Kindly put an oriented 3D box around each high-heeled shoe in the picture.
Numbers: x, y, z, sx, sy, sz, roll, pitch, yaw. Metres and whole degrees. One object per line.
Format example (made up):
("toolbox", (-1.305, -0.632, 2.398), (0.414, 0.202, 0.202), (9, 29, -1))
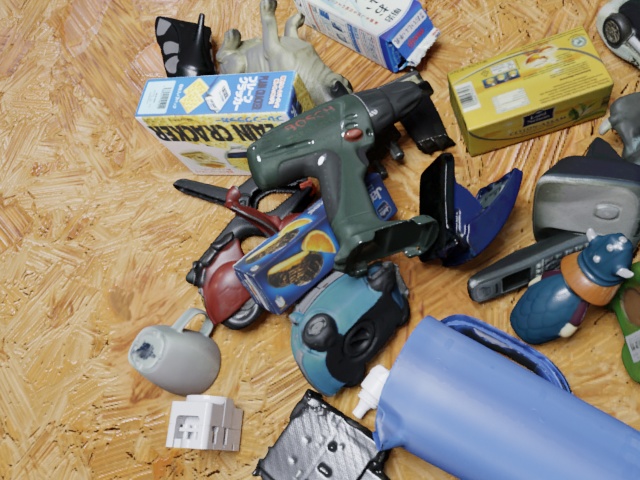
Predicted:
("high-heeled shoe", (-0.218, -0.274, 0.851), (0.249, 0.086, 0.145), (28, 110, 61))

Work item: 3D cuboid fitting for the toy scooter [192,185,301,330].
("toy scooter", (-0.094, 0.013, 0.668), (0.184, 0.135, 0.075), (-46, 17, -8))

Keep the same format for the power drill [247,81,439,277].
("power drill", (0.049, -0.076, 0.588), (0.232, 0.086, 0.207), (-19, 68, -12))

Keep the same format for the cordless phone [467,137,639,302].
("cordless phone", (0.230, -0.007, 0.554), (0.184, 0.146, 0.089), (-27, 55, 3))

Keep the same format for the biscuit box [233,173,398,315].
("biscuit box", (-0.001, -0.002, 0.637), (0.203, 0.062, 0.059), (-40, 24, -21))

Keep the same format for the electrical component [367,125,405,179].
("electrical component", (0.074, -0.131, 0.716), (0.063, 0.021, 0.094), (-48, 60, 36))

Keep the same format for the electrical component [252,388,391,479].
("electrical component", (0.011, 0.244, 0.574), (0.134, 0.058, 0.115), (29, 82, 27))

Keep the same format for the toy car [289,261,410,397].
("toy car", (0.022, 0.086, 0.614), (0.161, 0.109, 0.103), (-48, 44, -15))

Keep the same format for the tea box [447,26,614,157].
("tea box", (0.254, -0.181, 0.665), (0.170, 0.068, 0.098), (-15, 64, 11))

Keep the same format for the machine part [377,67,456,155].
("machine part", (0.128, -0.171, 0.722), (0.084, 0.039, 0.139), (-25, 60, -2))

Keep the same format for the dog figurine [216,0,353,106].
("dog figurine", (-0.053, -0.218, 0.777), (0.172, 0.121, 0.190), (-36, 76, 38))

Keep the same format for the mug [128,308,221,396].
("mug", (-0.173, 0.133, 0.653), (0.081, 0.107, 0.109), (30, 82, 25))

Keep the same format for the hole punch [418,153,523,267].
("hole punch", (0.163, -0.027, 0.602), (0.092, 0.142, 0.115), (7, 83, -6))

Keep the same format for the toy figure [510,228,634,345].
("toy figure", (0.251, 0.046, 0.532), (0.064, 0.154, 0.058), (45, 43, 14))

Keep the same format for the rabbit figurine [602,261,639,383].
("rabbit figurine", (0.377, 0.048, 0.497), (0.170, 0.159, 0.121), (-6, 55, -1))

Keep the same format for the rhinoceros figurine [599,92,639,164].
("rhinoceros figurine", (0.371, -0.074, 0.564), (0.073, 0.112, 0.190), (-16, 75, -8))

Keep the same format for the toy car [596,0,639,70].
("toy car", (0.412, -0.219, 0.637), (0.073, 0.056, 0.202), (-25, 64, 0))
